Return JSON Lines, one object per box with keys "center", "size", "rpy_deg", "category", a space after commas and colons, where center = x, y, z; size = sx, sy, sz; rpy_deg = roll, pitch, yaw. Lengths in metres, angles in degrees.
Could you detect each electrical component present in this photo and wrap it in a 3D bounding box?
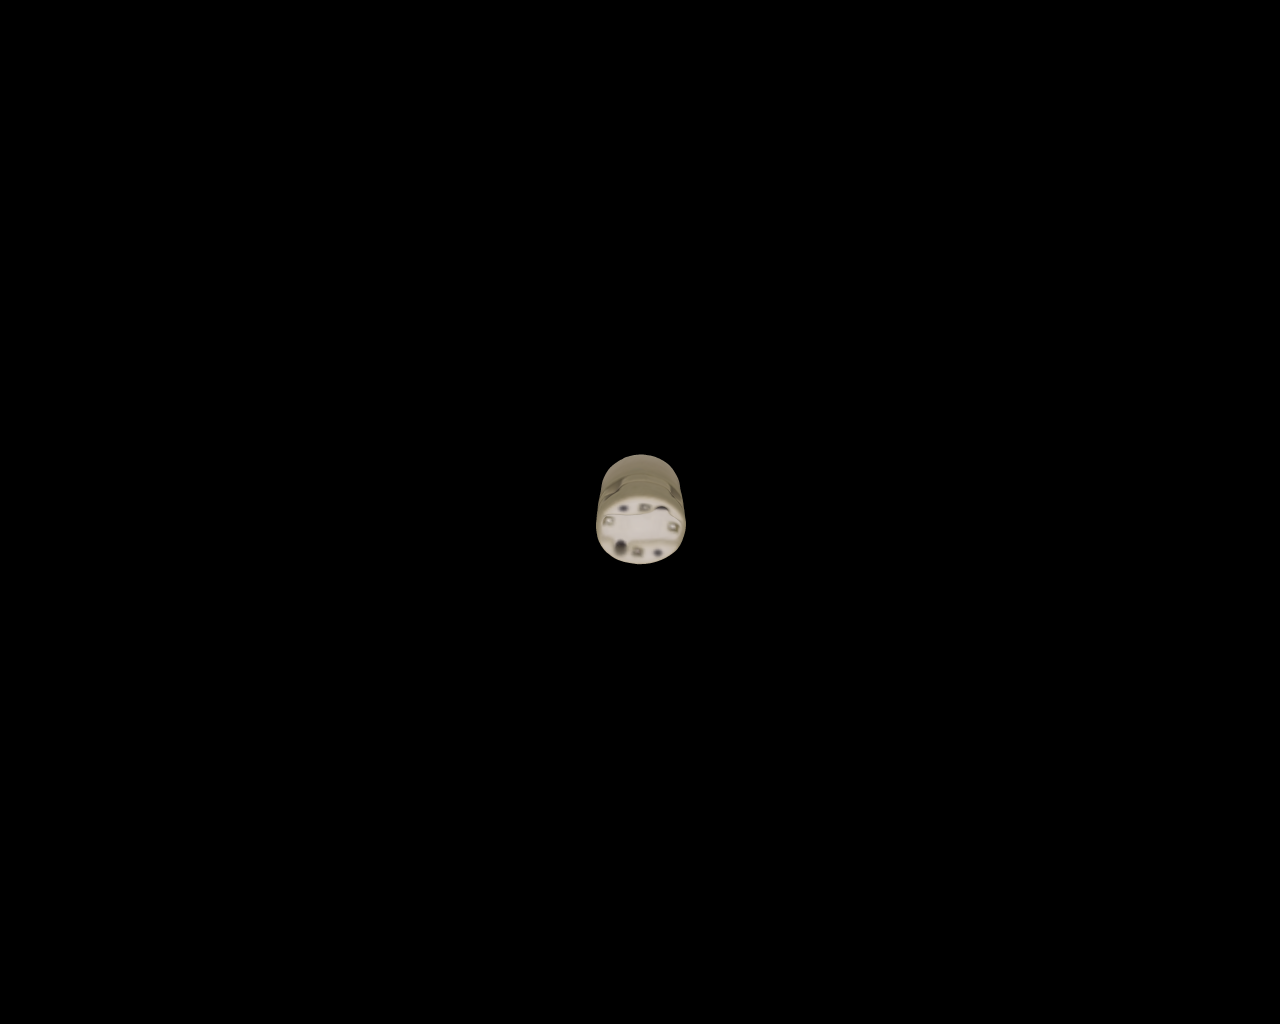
{"center": [0.001, -0.003, 0.650], "size": [0.055, 0.055, 0.047], "rpy_deg": [0, 38, 0], "category": "electrical component"}
